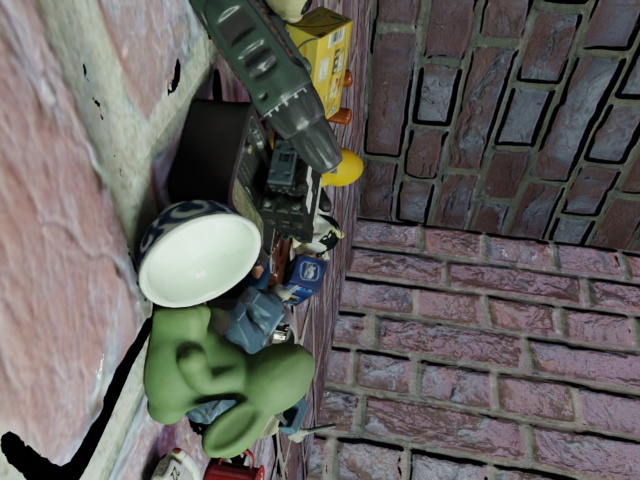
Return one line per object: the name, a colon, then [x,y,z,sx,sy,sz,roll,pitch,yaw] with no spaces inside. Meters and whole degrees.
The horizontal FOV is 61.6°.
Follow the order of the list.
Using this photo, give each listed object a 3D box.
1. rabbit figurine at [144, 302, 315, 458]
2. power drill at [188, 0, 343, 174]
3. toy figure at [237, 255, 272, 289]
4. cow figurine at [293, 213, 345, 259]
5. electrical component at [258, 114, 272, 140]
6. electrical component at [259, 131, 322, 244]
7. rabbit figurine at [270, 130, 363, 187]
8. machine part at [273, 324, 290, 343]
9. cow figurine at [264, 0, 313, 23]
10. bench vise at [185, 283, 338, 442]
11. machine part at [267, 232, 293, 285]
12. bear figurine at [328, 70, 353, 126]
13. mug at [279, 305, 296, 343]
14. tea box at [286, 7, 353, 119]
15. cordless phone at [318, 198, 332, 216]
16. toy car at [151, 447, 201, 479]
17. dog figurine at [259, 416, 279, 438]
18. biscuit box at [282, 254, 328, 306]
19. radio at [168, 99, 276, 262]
rabbit figurine: [-0.094,0.146,0.570,0.121,0.170,0.159,79,19,-67]
power drill: [-0.052,-0.188,0.613,0.231,0.086,0.207,53,17,-18]
toy figure: [-0.101,0.007,0.826,0.058,0.064,0.154,-19,125,-47]
cow figurine: [-0.002,-0.005,1.021,0.167,0.098,0.068,79,13,-76]
electrical component: [-0.090,-0.183,0.851,0.094,0.021,0.063,-66,163,-68]
electrical component: [-0.034,-0.070,0.684,0.134,0.058,0.115,75,21,-68]
rabbit figurine: [-0.011,-0.138,0.926,0.162,0.173,0.121,-67,167,-79]
machine part: [-0.105,0.211,0.980,0.039,0.084,0.138,-131,-128,-62]
cow figurine: [-0.034,-0.407,0.809,0.127,0.086,0.195,74,22,-58]
bench vise: [-0.081,0.183,0.745,0.240,0.129,0.224,55,37,-26]
machine part: [-0.084,-0.004,0.950,0.179,0.056,0.179,6,91,-84]
bear figurine: [0.000,-0.297,1.035,0.196,0.132,0.120,68,23,-87]
mug: [-0.087,0.157,1.043,0.107,0.081,0.109,-99,-172,-74]
tea box: [-0.009,-0.272,0.868,0.098,0.068,0.169,-42,156,-38]
cordless phone: [-0.031,-0.077,1.202,0.184,0.089,0.146,75,24,-61]
toy car: [-0.168,0.327,0.631,0.073,0.056,0.201,-71,167,-56]
dog figurine: [-0.123,0.285,0.865,0.190,0.121,0.172,-32,128,-62]
biscuit box: [-0.045,0.081,1.052,0.202,0.063,0.059,135,-27,-68]
radio: [-0.103,-0.065,0.661,0.229,0.073,0.131,76,23,-72]
